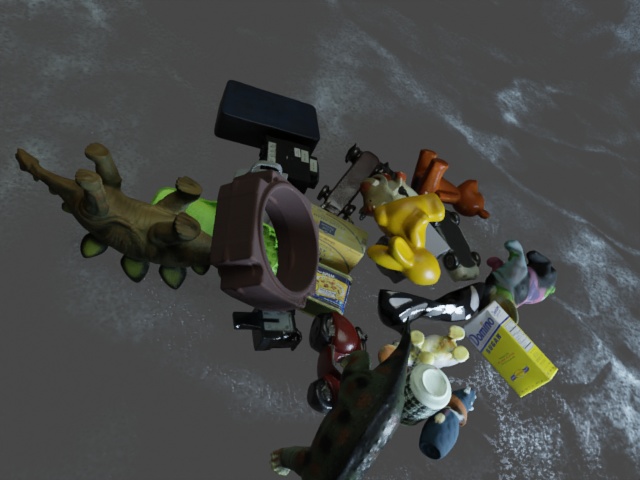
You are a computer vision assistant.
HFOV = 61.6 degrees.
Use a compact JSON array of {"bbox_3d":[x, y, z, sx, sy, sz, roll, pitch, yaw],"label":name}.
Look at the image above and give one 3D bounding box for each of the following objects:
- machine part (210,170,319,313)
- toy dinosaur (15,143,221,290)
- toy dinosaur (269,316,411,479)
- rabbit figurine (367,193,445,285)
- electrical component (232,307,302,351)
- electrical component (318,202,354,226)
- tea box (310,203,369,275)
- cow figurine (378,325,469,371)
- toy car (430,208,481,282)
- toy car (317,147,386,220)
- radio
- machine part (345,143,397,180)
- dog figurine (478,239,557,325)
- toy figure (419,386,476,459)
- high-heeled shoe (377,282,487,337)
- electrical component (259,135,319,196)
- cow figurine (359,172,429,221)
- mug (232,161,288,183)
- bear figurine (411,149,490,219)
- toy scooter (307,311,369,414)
[{"bbox_3d":[-0.079,0.004,0.867,0.201,0.087,0.201,37,50,-52],"label":"machine part"},{"bbox_3d":[-0.253,-0.010,0.854,0.471,0.198,0.105,28,47,-15],"label":"toy dinosaur"},{"bbox_3d":[0.051,0.269,0.756,0.131,0.192,0.405,35,74,-13],"label":"toy dinosaur"},{"bbox_3d":[0.178,0.006,1.041,0.162,0.122,0.173,-9,78,-41],"label":"rabbit figurine"},{"bbox_3d":[-0.094,0.148,0.914,0.119,0.047,0.075,2,53,-26],"label":"electrical component"},{"bbox_3d":[0.022,-0.032,1.122,0.102,0.045,0.078,37,45,4],"label":"electrical component"},{"bbox_3d":[-0.002,-0.003,1.050,0.170,0.098,0.068,25,46,-6],"label":"tea box"},{"bbox_3d":[0.180,0.209,0.989,0.167,0.098,0.068,-6,65,-11],"label":"cow figurine"},{"bbox_3d":[0.301,0.005,1.232,0.073,0.056,0.202,-4,55,-23],"label":"toy car"},{"bbox_3d":[0.069,-0.125,1.206,0.089,0.053,0.202,37,62,-2],"label":"toy car"},{"bbox_3d":[-0.119,-0.273,1.227,0.229,0.073,0.131,13,48,-20],"label":"radio"},{"bbox_3d":[0.126,-0.176,1.295,0.139,0.039,0.084,33,43,0],"label":"machine part"},{"bbox_3d":[0.425,0.123,1.170,0.191,0.108,0.219,28,51,-8],"label":"dog figurine"},{"bbox_3d":[0.225,0.311,0.940,0.058,0.064,0.154,31,45,20],"label":"toy figure"},{"bbox_3d":[0.219,0.105,1.053,0.249,0.086,0.145,-33,107,-24],"label":"high-heeled shoe"},{"bbox_3d":[-0.067,-0.157,1.170,0.134,0.058,0.115,15,51,-17],"label":"electrical component"},{"bbox_3d":[0.156,-0.083,1.180,0.194,0.086,0.127,28,69,-41],"label":"cow figurine"},{"bbox_3d":[-0.122,-0.111,1.075,0.107,0.109,0.081,9,49,-4],"label":"mug"},{"bbox_3d":[0.326,-0.128,1.305,0.196,0.131,0.120,12,23,-11],"label":"bear figurine"},{"bbox_3d":[0.048,0.212,0.919,0.135,0.075,0.184,15,52,-16],"label":"toy scooter"}]
